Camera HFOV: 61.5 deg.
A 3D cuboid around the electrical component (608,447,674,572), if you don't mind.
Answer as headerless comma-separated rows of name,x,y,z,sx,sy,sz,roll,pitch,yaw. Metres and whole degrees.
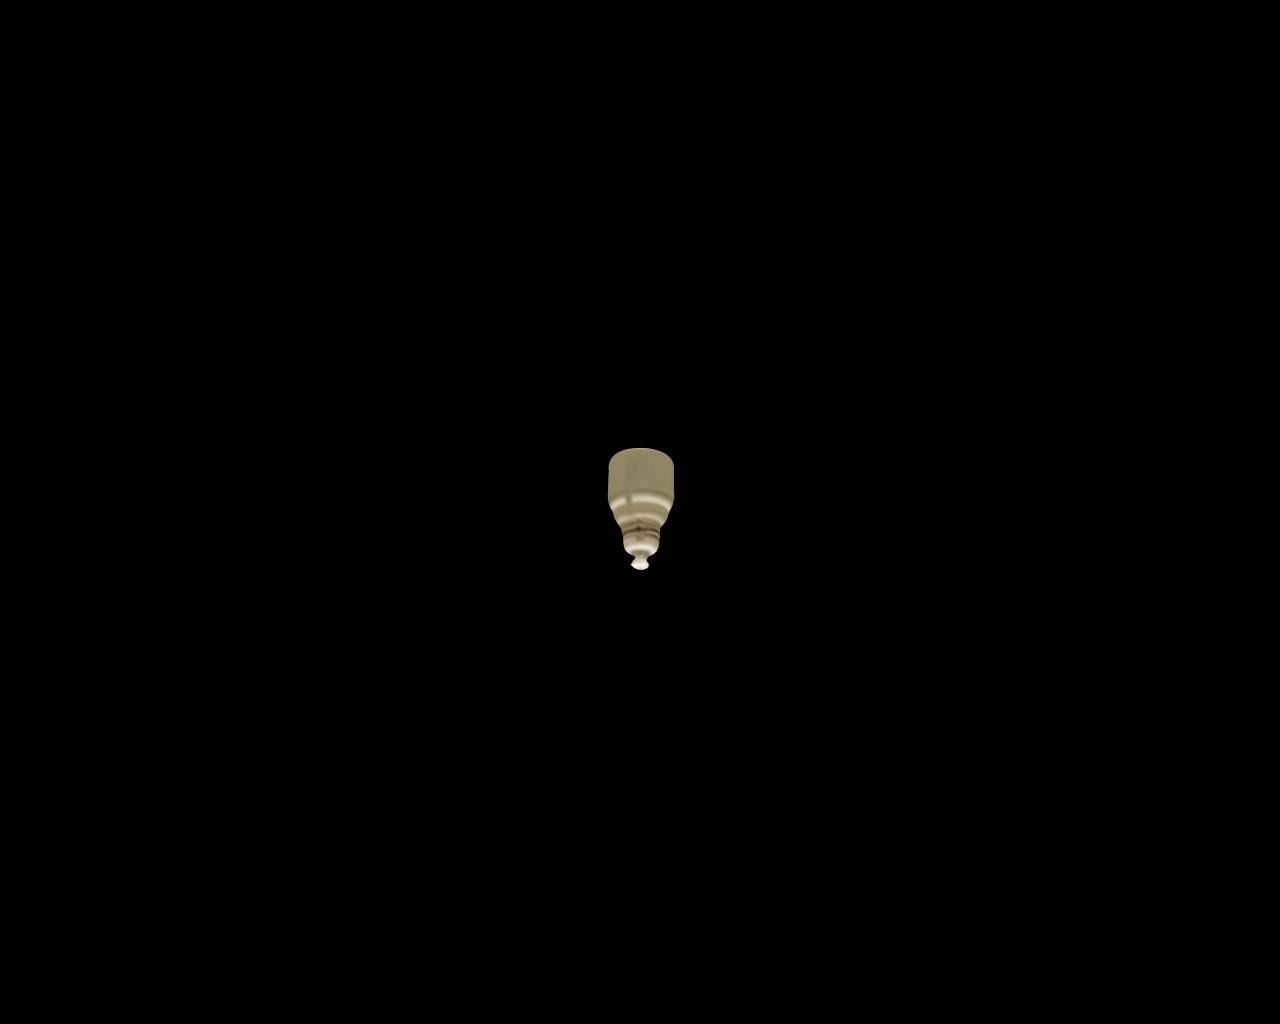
electrical component,0.001,-0.003,0.650,0.040,0.078,0.040,0,-23,0
